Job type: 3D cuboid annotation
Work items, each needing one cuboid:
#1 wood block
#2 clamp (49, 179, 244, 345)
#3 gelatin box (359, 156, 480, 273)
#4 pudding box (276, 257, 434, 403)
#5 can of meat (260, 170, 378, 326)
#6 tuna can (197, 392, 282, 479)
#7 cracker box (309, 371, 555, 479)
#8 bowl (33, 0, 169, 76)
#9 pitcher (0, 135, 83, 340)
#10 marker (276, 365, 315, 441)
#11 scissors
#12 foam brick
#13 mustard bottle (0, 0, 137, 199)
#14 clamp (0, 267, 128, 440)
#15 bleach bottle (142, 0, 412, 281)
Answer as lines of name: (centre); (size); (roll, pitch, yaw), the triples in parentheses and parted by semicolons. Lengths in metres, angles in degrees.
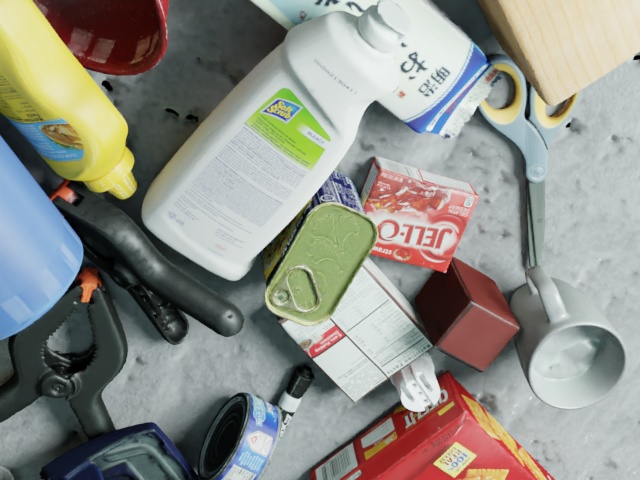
wood block: (0.140, -0.194, 0.699); (0.090, 0.091, 0.206); (-33, 142, 8)
clamp: (-0.133, 0.021, 0.809); (0.120, 0.039, 0.171); (-10, 130, 49)
gelatin box: (0.073, -0.019, 0.856); (0.089, 0.030, 0.073); (15, 114, -15)
pudding box: (0.029, 0.071, 0.891); (0.090, 0.039, 0.113); (-37, 118, 10)
can of meat: (-0.005, 0.001, 0.824); (0.057, 0.084, 0.102); (22, 111, -19)
tuna can: (-0.069, 0.173, 0.902); (0.033, 0.086, 0.086); (29, 109, -19)
cracker box: (0.121, 0.244, 0.975); (0.164, 0.072, 0.213); (-38, 117, 12)
bowl: (-0.157, -0.184, 0.695); (0.162, 0.055, 0.162); (23, 151, 14)
pitcher: (-0.278, -0.047, 0.720); (0.145, 0.149, 0.242); (-28, 122, 11)
marker: (-0.037, 0.160, 0.938); (0.020, 0.020, 0.121); (21, 112, -18)
scissors: (0.155, -0.066, 0.853); (0.096, 0.016, 0.202); (6, 116, -10)
foam brick: (0.119, 0.060, 0.877); (0.051, 0.078, 0.053); (28, 112, -21)
mustard bottle: (-0.188, -0.098, 0.740); (0.058, 0.096, 0.191); (-57, 132, -25)
clamp: (-0.224, 0.114, 0.875); (0.164, 0.036, 0.210); (7, 118, -14)
bleach bottle: (-0.022, -0.071, 0.742); (0.102, 0.068, 0.251); (32, 132, -21)
